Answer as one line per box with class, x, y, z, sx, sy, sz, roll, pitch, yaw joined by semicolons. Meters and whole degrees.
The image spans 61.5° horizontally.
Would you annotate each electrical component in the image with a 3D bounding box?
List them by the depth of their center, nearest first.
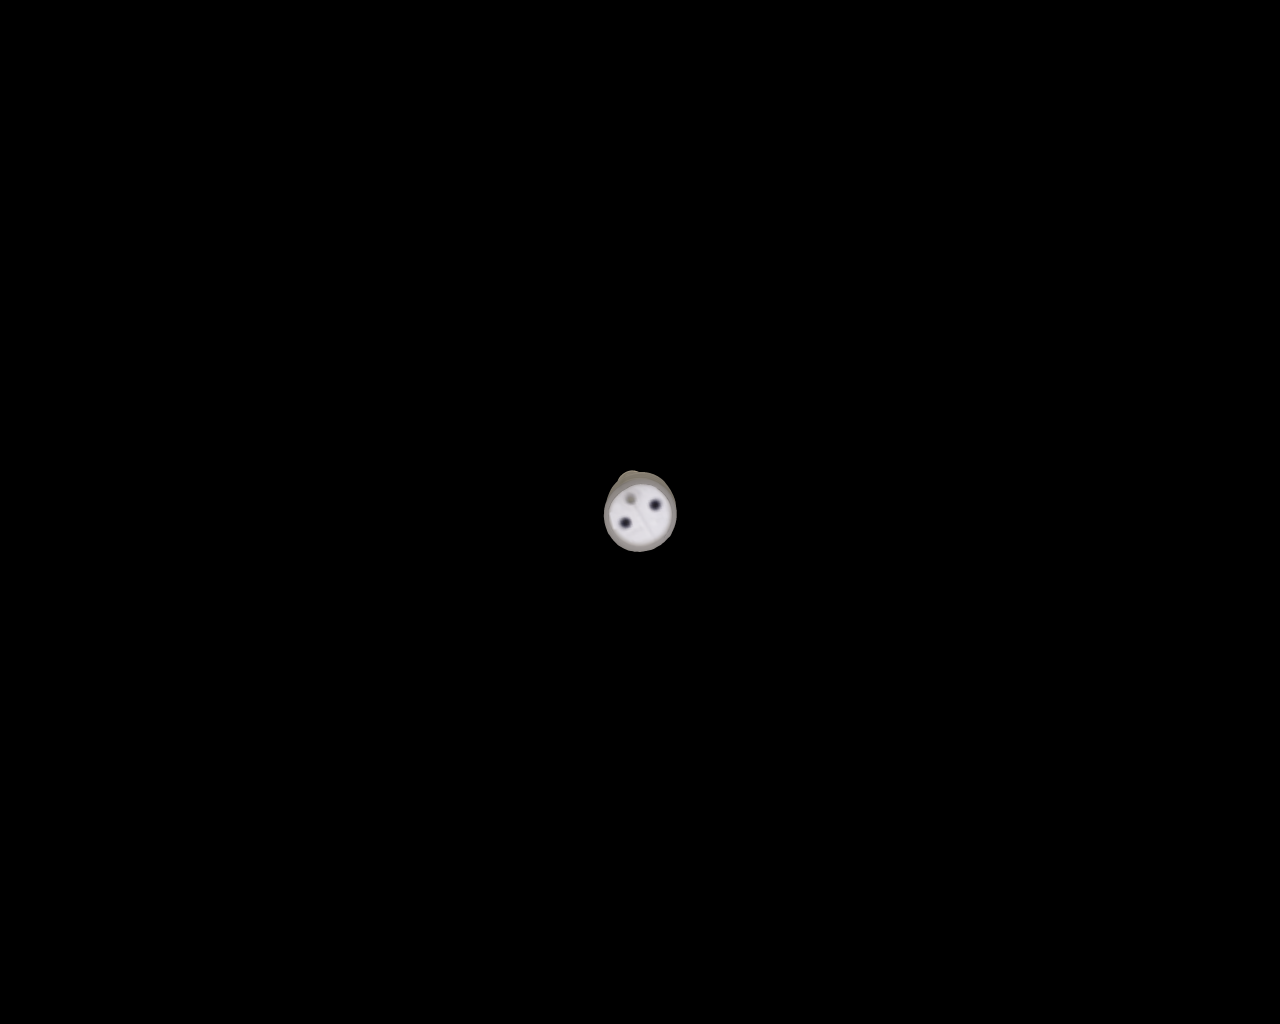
electrical component;0.001;-0.003;0.650;0.043;0.043;0.081;0;8;0
